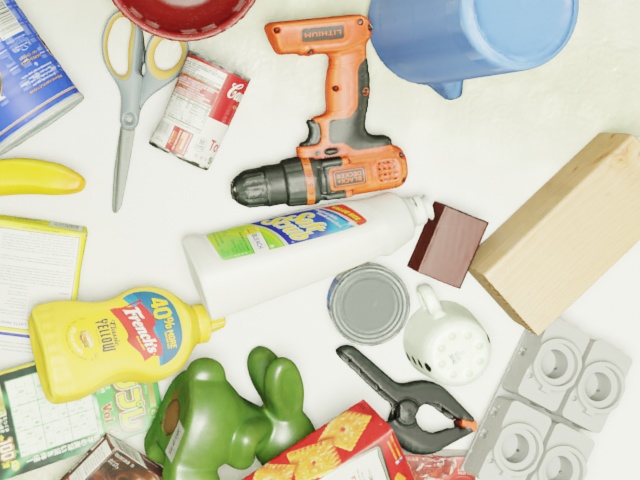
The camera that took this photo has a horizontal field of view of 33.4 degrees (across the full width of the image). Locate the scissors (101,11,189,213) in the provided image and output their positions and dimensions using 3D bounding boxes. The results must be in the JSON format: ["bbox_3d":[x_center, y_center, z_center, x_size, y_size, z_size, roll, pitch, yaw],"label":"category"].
[{"bbox_3d":[-0.174,-0.132,1.081,0.096,0.016,0.202,-6,98,-6],"label":"scissors"}]

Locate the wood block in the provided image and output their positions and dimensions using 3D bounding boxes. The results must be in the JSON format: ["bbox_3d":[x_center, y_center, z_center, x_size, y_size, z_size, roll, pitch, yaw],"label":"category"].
[{"bbox_3d":[0.260,-0.009,1.112,0.206,0.090,0.091,-44,100,-1],"label":"wood block"}]

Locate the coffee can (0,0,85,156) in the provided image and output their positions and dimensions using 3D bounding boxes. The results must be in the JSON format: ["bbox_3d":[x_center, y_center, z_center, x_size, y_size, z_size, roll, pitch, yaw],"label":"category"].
[{"bbox_3d":[-0.308,-0.165,1.017,0.103,0.103,0.140,-35,100,-2],"label":"coffee can"}]

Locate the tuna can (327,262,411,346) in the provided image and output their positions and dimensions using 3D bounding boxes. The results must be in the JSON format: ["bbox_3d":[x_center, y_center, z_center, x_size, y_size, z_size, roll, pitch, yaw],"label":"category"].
[{"bbox_3d":[0.050,0.067,1.124,0.086,0.034,0.086,-1,97,-7],"label":"tuna can"}]

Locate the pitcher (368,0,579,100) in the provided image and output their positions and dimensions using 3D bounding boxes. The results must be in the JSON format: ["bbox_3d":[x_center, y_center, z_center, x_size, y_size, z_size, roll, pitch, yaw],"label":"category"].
[{"bbox_3d":[0.136,-0.221,0.992,0.149,0.243,0.145,30,90,-16],"label":"pitcher"}]

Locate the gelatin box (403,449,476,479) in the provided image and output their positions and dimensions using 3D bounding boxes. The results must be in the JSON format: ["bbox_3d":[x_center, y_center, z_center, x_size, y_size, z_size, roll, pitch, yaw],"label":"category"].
[{"bbox_3d":[0.124,0.266,1.161,0.089,0.030,0.073,4,97,-7],"label":"gelatin box"}]

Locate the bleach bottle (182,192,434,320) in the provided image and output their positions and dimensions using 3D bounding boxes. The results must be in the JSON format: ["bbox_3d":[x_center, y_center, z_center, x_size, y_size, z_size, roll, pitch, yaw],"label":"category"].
[{"bbox_3d":[-0.007,0.001,1.087,0.250,0.103,0.068,-19,120,-11],"label":"bleach bottle"}]

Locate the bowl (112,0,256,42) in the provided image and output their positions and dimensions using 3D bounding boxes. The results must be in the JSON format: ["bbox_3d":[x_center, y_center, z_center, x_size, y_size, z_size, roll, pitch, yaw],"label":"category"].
[{"bbox_3d":[-0.134,-0.275,1.048,0.162,0.055,0.162,-1,97,-7],"label":"bowl"}]

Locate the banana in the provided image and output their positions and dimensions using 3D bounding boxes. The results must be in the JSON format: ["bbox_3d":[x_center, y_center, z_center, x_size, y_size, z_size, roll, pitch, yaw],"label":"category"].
[{"bbox_3d":[-0.330,-0.047,1.052,0.197,0.037,0.070,-19,66,-3],"label":"banana"}]

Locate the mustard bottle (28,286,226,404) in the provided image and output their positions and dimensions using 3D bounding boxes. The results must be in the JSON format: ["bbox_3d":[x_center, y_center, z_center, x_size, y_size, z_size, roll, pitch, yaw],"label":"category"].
[{"bbox_3d":[-0.184,0.096,1.059,0.191,0.058,0.096,-10,69,-27],"label":"mustard bottle"}]

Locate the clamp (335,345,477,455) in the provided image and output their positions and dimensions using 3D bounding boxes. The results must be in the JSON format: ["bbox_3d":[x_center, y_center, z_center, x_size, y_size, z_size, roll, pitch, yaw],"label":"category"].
[{"bbox_3d":[0.083,0.174,1.137,0.171,0.039,0.120,4,84,-17],"label":"clamp"}]

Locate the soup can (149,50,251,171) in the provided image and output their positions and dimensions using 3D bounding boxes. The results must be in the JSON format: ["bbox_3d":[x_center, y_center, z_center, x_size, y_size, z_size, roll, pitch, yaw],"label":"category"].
[{"bbox_3d":[-0.120,-0.129,1.062,0.068,0.068,0.102,25,94,-9],"label":"soup can"}]

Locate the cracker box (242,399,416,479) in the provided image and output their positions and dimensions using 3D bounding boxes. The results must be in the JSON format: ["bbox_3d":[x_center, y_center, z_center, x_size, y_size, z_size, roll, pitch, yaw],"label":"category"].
[{"bbox_3d":[-0.003,0.284,1.060,0.213,0.072,0.164,-32,122,-11],"label":"cracker box"}]

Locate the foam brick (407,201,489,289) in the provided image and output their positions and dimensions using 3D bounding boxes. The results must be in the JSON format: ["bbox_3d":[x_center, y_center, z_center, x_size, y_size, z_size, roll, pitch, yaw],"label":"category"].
[{"bbox_3d":[0.133,0.005,1.117,0.051,0.053,0.078,22,94,-9],"label":"foam brick"}]

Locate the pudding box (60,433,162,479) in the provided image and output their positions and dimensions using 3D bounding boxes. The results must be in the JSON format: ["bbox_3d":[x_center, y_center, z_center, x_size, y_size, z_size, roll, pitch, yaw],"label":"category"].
[{"bbox_3d":[-0.207,0.262,1.097,0.090,0.039,0.113,-46,123,0],"label":"pudding box"}]

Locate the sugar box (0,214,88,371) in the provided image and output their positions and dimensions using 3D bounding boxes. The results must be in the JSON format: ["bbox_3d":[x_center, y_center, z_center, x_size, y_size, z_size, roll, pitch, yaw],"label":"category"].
[{"bbox_3d":[-0.293,0.068,1.078,0.093,0.048,0.176,9,99,-11],"label":"sugar box"}]

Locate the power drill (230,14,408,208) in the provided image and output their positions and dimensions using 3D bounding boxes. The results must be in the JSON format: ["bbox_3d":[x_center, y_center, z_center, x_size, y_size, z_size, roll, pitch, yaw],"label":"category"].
[{"bbox_3d":[-0.008,-0.129,1.077,0.184,0.057,0.188,-9,105,-10],"label":"power drill"}]
